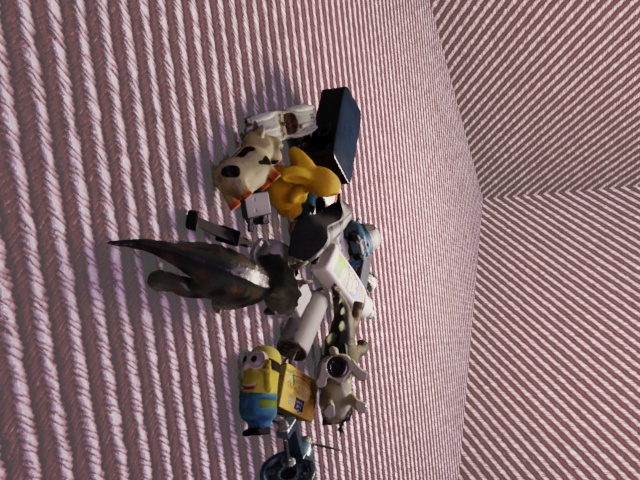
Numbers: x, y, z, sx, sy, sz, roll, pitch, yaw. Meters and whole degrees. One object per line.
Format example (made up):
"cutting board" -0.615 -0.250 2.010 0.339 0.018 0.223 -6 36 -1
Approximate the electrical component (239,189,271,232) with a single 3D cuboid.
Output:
"electrical component" -0.140 -0.075 1.174 0.078 0.045 0.102 -22 105 -32

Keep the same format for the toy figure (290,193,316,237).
"toy figure" -0.044 -0.048 1.340 0.064 0.058 0.154 19 70 -23

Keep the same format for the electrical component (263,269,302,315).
"electrical component" -0.095 0.115 1.206 0.119 0.075 0.047 -49 130 -51

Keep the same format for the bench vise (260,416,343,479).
"bench vise" -0.058 0.476 1.183 0.223 0.129 0.240 -44 133 -54

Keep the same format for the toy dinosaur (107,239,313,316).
"toy dinosaur" -0.160 0.063 0.952 0.404 0.192 0.131 22 65 -62

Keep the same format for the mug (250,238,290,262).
"mug" -0.115 0.055 1.167 0.109 0.081 0.107 60 44 -41

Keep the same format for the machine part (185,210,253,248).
"machine part" -0.197 -0.017 1.027 0.138 0.084 0.039 28 87 -50

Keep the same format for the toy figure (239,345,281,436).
"toy figure" -0.125 0.310 1.116 0.089 0.082 0.180 41 46 -69

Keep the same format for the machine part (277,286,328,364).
"machine part" -0.041 0.203 1.297 0.079 0.079 0.243 66 32 -35

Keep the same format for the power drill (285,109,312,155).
"power drill" -0.013 -0.260 1.406 0.207 0.086 0.231 -59 136 -54

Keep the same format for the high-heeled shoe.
"high-heeled shoe" -0.003 -0.004 1.239 0.249 0.086 0.145 -53 163 -24

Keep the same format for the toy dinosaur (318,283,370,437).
"toy dinosaur" 0.056 0.320 1.435 0.198 0.105 0.470 -57 145 -52

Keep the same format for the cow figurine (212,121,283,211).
"cow figurine" -0.146 -0.161 1.113 0.127 0.085 0.195 54 47 -9

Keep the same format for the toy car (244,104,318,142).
"toy car" -0.088 -0.263 1.232 0.202 0.056 0.073 -25 111 -38

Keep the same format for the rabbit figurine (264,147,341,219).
"rabbit figurine" -0.039 -0.139 1.236 0.162 0.173 0.122 60 41 -49

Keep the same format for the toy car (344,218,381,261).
"toy car" 0.124 -0.007 1.563 0.162 0.103 0.109 -134 -153 -72

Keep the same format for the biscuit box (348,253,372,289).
"biscuit box" 0.108 0.118 1.619 0.062 0.059 0.203 52 44 -47

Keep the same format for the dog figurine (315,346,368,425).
"dog figurine" 0.034 0.353 1.289 0.190 0.121 0.172 116 -21 -69

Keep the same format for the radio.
"radio" 0.040 -0.263 1.350 0.131 0.073 0.229 49 44 -53

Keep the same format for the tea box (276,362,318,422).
"tea box" -0.072 0.348 1.227 0.169 0.068 0.098 48 45 -53
